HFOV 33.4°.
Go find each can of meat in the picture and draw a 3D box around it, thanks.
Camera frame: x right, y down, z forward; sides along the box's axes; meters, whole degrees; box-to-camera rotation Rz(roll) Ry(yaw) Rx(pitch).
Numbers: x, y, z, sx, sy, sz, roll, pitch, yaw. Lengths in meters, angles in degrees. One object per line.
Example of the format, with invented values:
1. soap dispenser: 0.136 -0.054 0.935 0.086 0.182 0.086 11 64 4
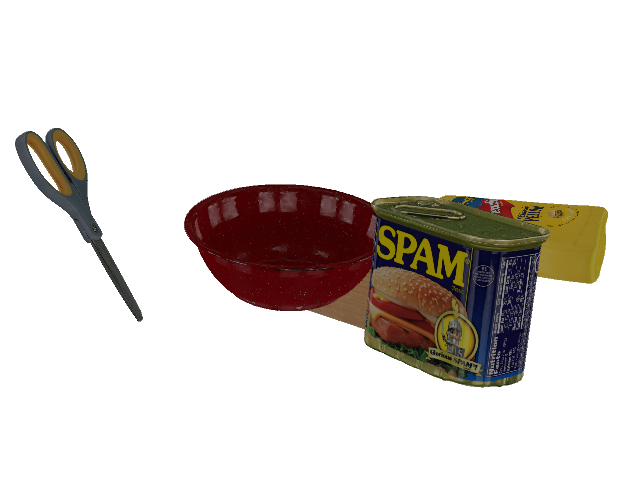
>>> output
1. can of meat: 0.071 0.027 0.592 0.057 0.084 0.102 -7 18 -39

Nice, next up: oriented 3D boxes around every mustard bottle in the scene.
1. mustard bottle: 0.158 -0.006 0.967 0.192 0.058 0.096 6 29 19

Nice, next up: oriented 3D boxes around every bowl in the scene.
1. bowl: -0.025 0.010 0.828 0.162 0.055 0.162 2 24 -1

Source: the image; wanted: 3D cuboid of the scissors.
1. scissors: -0.215 -0.024 1.002 0.016 0.201 0.096 -24 26 19

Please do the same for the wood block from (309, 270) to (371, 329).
1. wood block: 0.048 0.034 1.143 0.206 0.091 0.090 17 29 28
